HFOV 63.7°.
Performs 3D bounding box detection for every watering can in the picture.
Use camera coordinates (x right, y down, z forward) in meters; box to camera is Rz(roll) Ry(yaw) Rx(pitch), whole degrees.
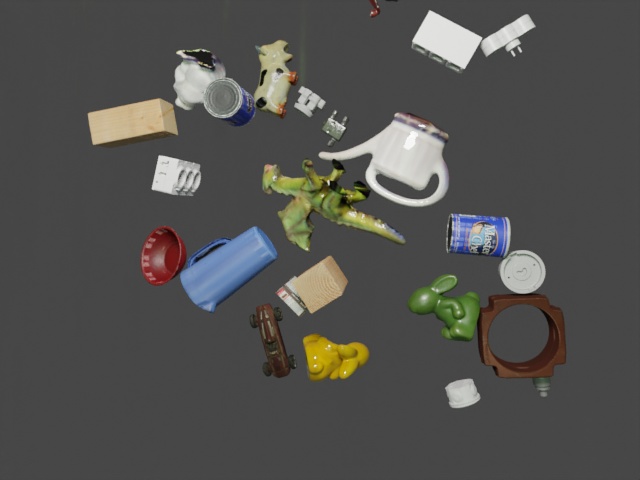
[{"bbox_3d":[0.182,-0.226,1.330,0.349,0.104,0.223,28,96,14],"label":"watering can"}]

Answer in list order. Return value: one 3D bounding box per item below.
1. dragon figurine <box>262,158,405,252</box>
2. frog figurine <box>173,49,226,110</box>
[{"bbox_3d":[0.004,-0.068,1.350,0.412,0.124,0.238,46,123,7],"label":"dragon figurine"},{"bbox_3d":[-0.329,-0.429,1.401,0.137,0.126,0.156,16,130,-2],"label":"frog figurine"}]
